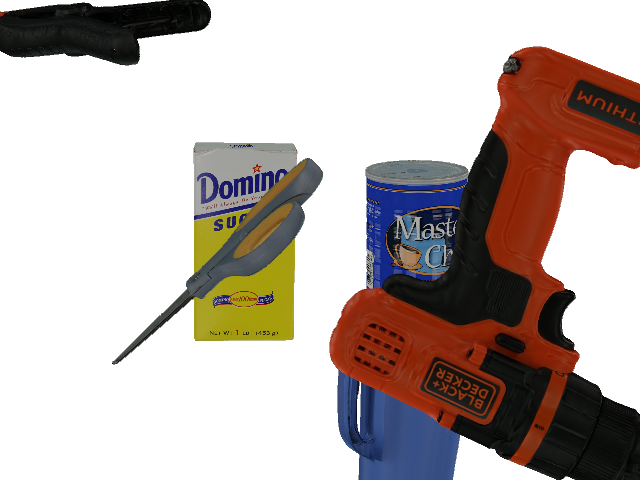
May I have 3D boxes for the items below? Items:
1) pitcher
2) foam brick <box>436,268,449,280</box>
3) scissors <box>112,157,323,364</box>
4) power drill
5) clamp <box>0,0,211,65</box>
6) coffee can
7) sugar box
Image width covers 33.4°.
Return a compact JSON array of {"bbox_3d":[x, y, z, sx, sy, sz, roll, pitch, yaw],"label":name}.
[{"bbox_3d":[0.097,0.202,1.238,0.149,0.243,0.145,6,14,7],"label":"pitcher"},{"bbox_3d":[0.137,0.050,0.824,0.078,0.051,0.053,43,15,-25],"label":"foam brick"},{"bbox_3d":[-0.070,0.028,0.675,0.016,0.202,0.096,41,11,-16],"label":"scissors"},{"bbox_3d":[0.118,0.017,0.506,0.184,0.188,0.057,24,7,5],"label":"power drill"},{"bbox_3d":[-0.170,-0.160,0.798,0.172,0.039,0.120,11,23,29],"label":"clamp"},{"bbox_3d":[0.097,-0.004,1.082,0.103,0.140,0.103,-1,14,0],"label":"coffee can"},{"bbox_3d":[-0.069,0.001,0.963,0.093,0.176,0.048,-1,15,-5],"label":"sugar box"}]
